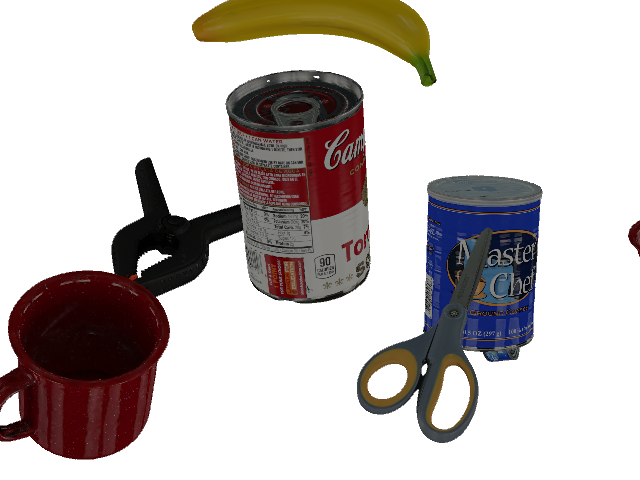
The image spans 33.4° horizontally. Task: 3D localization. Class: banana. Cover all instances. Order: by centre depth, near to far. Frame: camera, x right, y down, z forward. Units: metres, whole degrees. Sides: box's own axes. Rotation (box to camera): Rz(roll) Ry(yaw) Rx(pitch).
[{"bbox_3d":[0.001,-0.166,0.812,0.198,0.069,0.037,13,-40,18],"label":"banana"}]

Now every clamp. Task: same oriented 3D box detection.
[{"bbox_3d":[-0.154,-0.011,1.062,0.165,0.036,0.209,20,40,17],"label":"clamp"}]

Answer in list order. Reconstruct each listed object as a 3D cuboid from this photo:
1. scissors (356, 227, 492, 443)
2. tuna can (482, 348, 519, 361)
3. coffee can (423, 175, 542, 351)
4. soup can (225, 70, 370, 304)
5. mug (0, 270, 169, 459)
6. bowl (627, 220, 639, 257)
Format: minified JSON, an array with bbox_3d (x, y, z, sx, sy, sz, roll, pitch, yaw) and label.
[{"bbox_3d":[0.081,0.063,0.804,0.096,0.201,0.016,1,-43,9],"label":"scissors"},{"bbox_3d":[0.214,0.103,1.284,0.034,0.086,0.086,-8,-3,21],"label":"tuna can"},{"bbox_3d":[0.147,0.019,0.979,0.103,0.140,0.103,0,15,0],"label":"coffee can"},{"bbox_3d":[-0.010,-0.027,0.547,0.068,0.102,0.068,-3,31,2],"label":"soup can"},{"bbox_3d":[-0.150,0.084,0.644,0.093,0.082,0.117,38,47,25],"label":"mug"},{"bbox_3d":[0.400,0.020,1.102,0.162,0.055,0.162,-4,22,1],"label":"bowl"}]
